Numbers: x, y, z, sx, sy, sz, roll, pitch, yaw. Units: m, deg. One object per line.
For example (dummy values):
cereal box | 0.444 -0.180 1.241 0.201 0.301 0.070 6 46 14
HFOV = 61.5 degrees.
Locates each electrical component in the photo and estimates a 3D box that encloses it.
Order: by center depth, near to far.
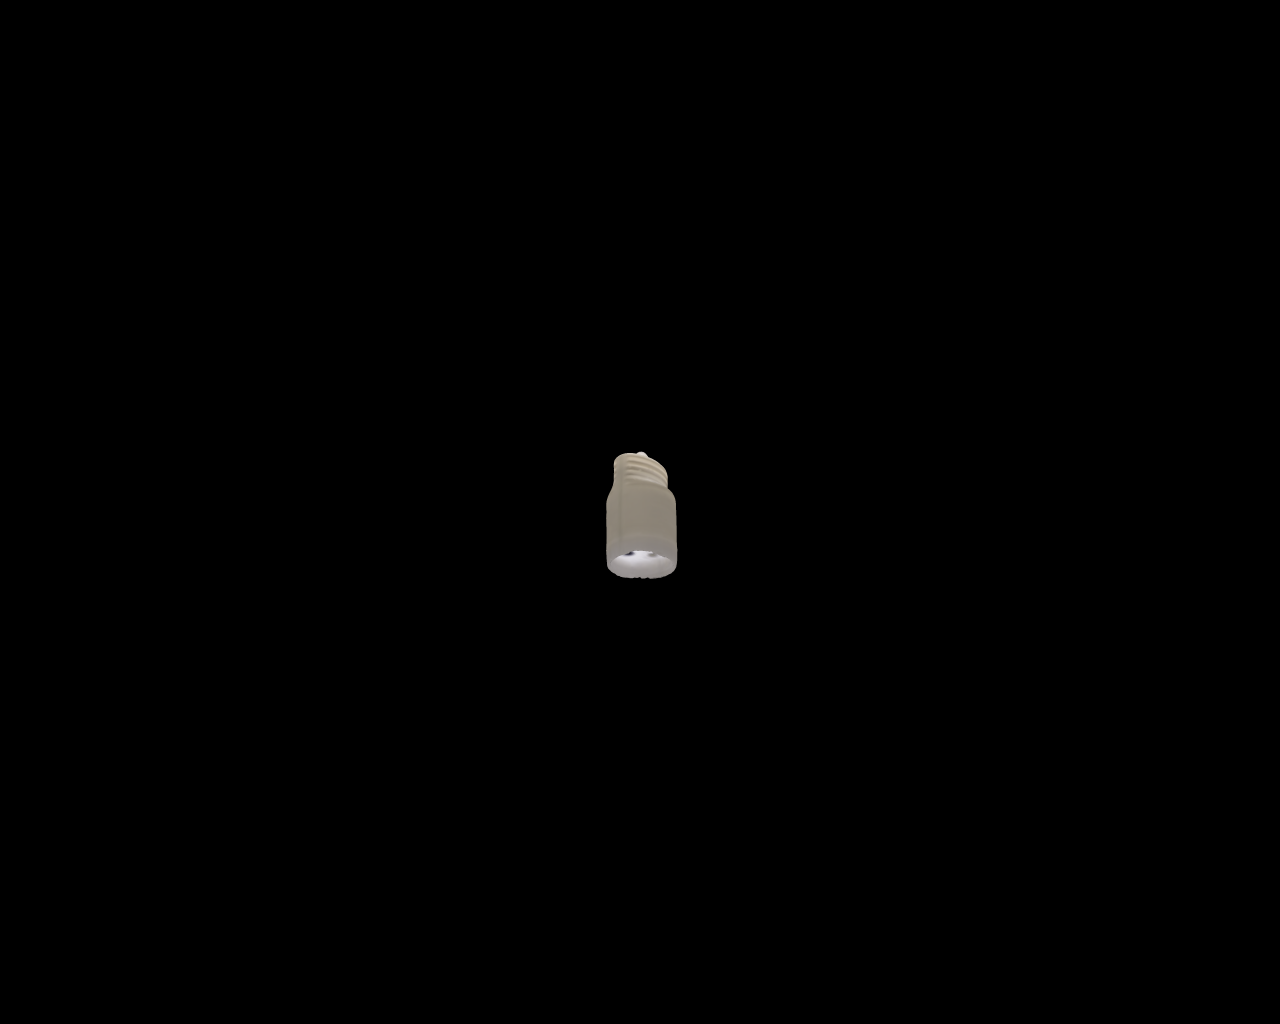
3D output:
electrical component | 0.001 -0.003 0.650 0.043 0.081 0.043 0 -27 0
